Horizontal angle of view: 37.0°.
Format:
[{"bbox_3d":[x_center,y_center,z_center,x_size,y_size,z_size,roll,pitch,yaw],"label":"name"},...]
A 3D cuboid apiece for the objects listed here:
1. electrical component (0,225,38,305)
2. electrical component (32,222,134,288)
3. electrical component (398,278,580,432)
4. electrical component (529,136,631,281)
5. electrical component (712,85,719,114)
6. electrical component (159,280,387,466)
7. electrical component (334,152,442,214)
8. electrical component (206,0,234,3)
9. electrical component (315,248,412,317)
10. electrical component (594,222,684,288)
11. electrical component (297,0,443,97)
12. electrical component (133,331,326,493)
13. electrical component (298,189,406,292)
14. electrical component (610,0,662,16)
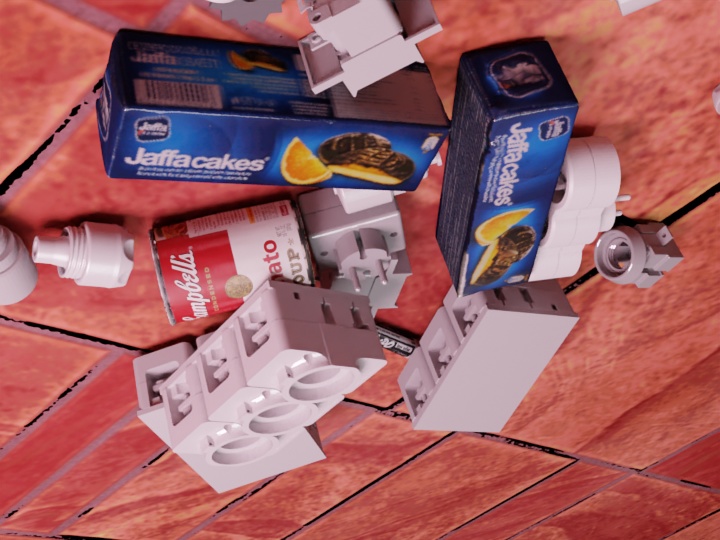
[{"bbox_3d":[-0.237,-0.010,0.695,0.040,0.040,0.078,-13,147,-5],"label":"electrical component"},{"bbox_3d":[-0.184,-0.011,0.714,0.062,0.043,0.043,6,141,-29],"label":"electrical component"},{"bbox_3d":[0.104,0.066,0.915,0.089,0.061,0.150,6,132,-25],"label":"electrical component"},{"bbox_3d":[0.167,-0.045,0.808,0.074,0.052,0.138,-7,146,-15],"label":"electrical component"},{"bbox_3d":[0.273,-0.107,0.753,0.035,0.061,0.035,-11,147,-7],"label":"electrical component"},{"bbox_3d":[-0.063,0.078,0.761,0.089,0.061,0.150,10,140,-39],"label":"electrical component"},{"bbox_3d":[0.016,-0.065,0.722,0.078,0.040,0.040,-16,147,0],"label":"electrical component"},{"bbox_3d":[-0.066,-0.166,0.531,0.045,0.045,0.055,7,141,-32],"label":"electrical component"},{"bbox_3d":[0.000,0.000,0.813,0.064,0.042,0.081,-1,143,-16],"label":"electrical component"},{"bbox_3d":[0.228,-0.012,0.892,0.055,0.048,0.066,0,145,-37],"label":"electrical component"},{"bbox_3d":[-0.001,-0.140,0.603,0.081,0.042,0.063,-26,142,12],"label":"electrical component"},{"bbox_3d":[-0.109,0.118,0.925,0.105,0.060,0.186,-19,147,4],"label":"electrical component"},{"bbox_3d":[-0.001,-0.019,0.752,0.066,0.076,0.047,-15,147,-1],"label":"electrical component"},{"bbox_3d":[0.175,-0.176,0.628,0.065,0.044,0.044,-21,147,15],"label":"electrical component"}]
